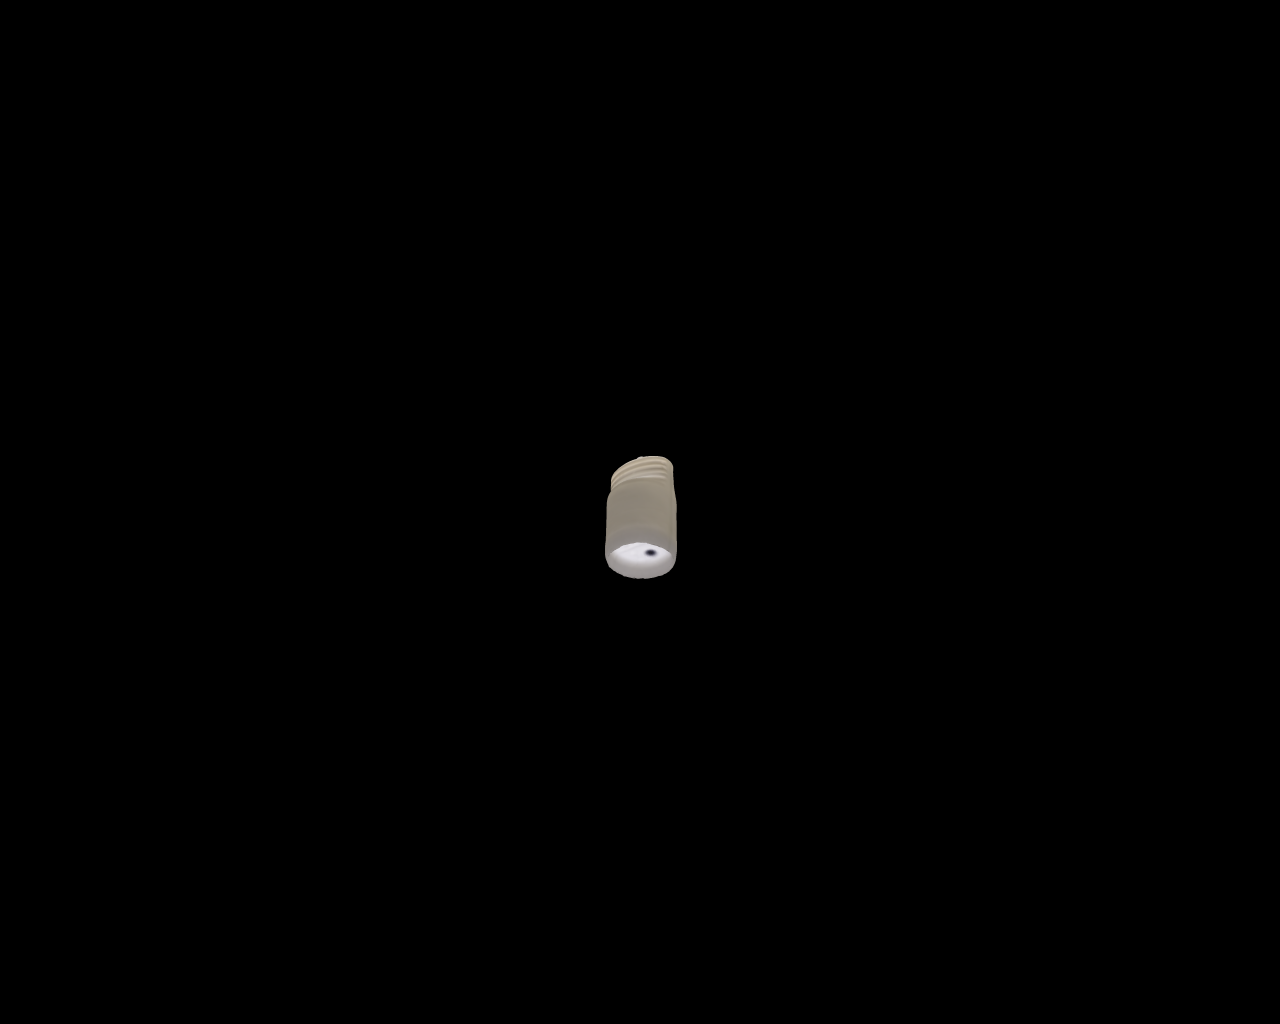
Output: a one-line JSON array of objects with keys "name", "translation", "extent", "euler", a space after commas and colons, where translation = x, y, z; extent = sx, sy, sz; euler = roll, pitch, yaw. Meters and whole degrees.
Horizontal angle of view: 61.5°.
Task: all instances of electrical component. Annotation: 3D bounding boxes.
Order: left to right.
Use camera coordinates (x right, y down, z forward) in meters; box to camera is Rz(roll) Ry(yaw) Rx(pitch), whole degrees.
[{"name": "electrical component", "translation": [0.001, -0.003, 0.650], "extent": [0.043, 0.081, 0.043], "euler": [0, -36, 0]}]
